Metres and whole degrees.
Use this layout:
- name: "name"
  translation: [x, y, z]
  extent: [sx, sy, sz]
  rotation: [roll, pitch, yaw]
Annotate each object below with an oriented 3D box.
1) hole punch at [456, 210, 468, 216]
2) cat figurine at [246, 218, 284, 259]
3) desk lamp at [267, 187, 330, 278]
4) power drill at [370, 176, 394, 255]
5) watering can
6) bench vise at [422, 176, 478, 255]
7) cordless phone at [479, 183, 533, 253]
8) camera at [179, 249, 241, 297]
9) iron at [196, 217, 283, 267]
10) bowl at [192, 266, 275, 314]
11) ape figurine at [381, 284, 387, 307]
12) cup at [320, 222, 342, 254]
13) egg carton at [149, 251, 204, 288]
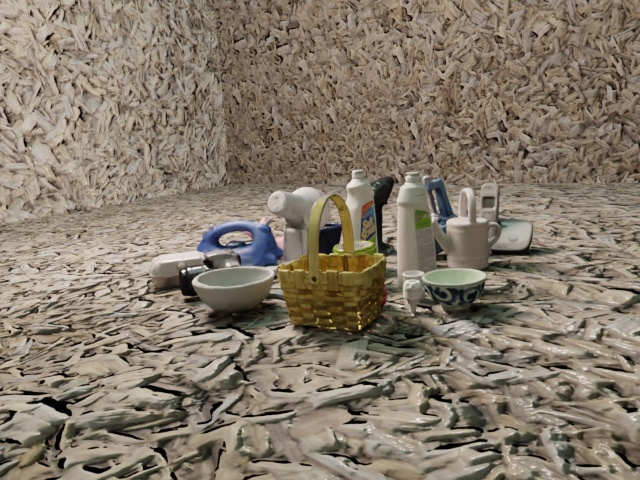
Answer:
- name: "hole punch"
  translation: [0.405, -0.041, 1.710]
  extent: [0.101, 0.091, 0.109]
  rotation: [-2, 11, 10]
- name: "cat figurine"
  translation: [-0.142, -0.005, 1.623]
  extent: [0.127, 0.118, 0.067]
  rotation: [-3, 11, 2]
- name: "desk lamp"
  translation: [-0.064, -0.024, 1.448]
  extent: [0.117, 0.213, 0.204]
  rotation: [3, 13, 29]
- name: "power drill"
  translation: [0.162, -0.068, 1.615]
  extent: [0.075, 0.208, 0.230]
  rotation: [2, 12, 25]
- name: "watering can"
  translation: [0.351, -0.029, 1.393]
  extent: [0.173, 0.194, 0.100]
  rotation: [-8, 12, -21]
- name: "bench vise"
  translation: [0.327, -0.068, 1.537]
  extent: [0.208, 0.220, 0.121]
  rotation: [-14, 15, -42]
- name: "cordless phone"
  translation: [0.491, -0.059, 1.529]
  extent: [0.147, 0.185, 0.094]
  rotation: [2, 12, 27]
- name: "camera"
  translation: [-0.250, 0.074, 1.296]
  extent: [0.137, 0.101, 0.143]
  rotation: [-8, 12, -20]
- name: "iron"
  translation: [-0.228, 0.013, 1.496]
  extent: [0.258, 0.141, 0.119]
  rotation: [-1, 11, 10]
- name: "bowl"
  translation: [-0.172, 0.107, 1.166]
  extent: [0.167, 0.075, 0.167]
  rotation: [-3, 11, 1]
- name: "ape figurine"
  translation: [0.097, 0.091, 1.123]
  extent: [0.077, 0.092, 0.076]
  rotation: [6, 14, 39]
- name: "cup"
  translation: [0.015, 0.006, 1.582]
  extent: [0.091, 0.095, 0.118]
  rotation: [1, 12, 20]
- name: "egg carton"
  translation: [-0.344, 0.072, 1.416]
  extent: [0.150, 0.069, 0.107]
  rotation: [-7, 12, -18]
